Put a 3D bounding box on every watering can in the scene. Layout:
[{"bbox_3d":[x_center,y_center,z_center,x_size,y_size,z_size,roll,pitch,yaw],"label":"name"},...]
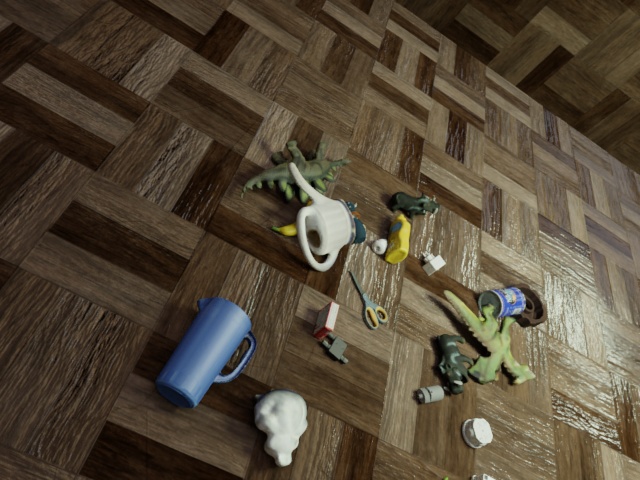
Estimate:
[{"bbox_3d":[0.005,-0.081,1.604,0.226,0.103,0.346,-17,98,-47],"label":"watering can"}]

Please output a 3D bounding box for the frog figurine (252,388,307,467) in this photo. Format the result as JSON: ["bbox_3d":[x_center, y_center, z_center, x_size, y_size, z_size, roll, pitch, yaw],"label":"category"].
[{"bbox_3d":[-0.093,0.441,1.218,0.136,0.121,0.163,34,32,-36],"label":"frog figurine"}]

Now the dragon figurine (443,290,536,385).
[{"bbox_3d":[0.553,0.354,1.721,0.408,0.120,0.248,28,56,-13],"label":"dragon figurine"}]
